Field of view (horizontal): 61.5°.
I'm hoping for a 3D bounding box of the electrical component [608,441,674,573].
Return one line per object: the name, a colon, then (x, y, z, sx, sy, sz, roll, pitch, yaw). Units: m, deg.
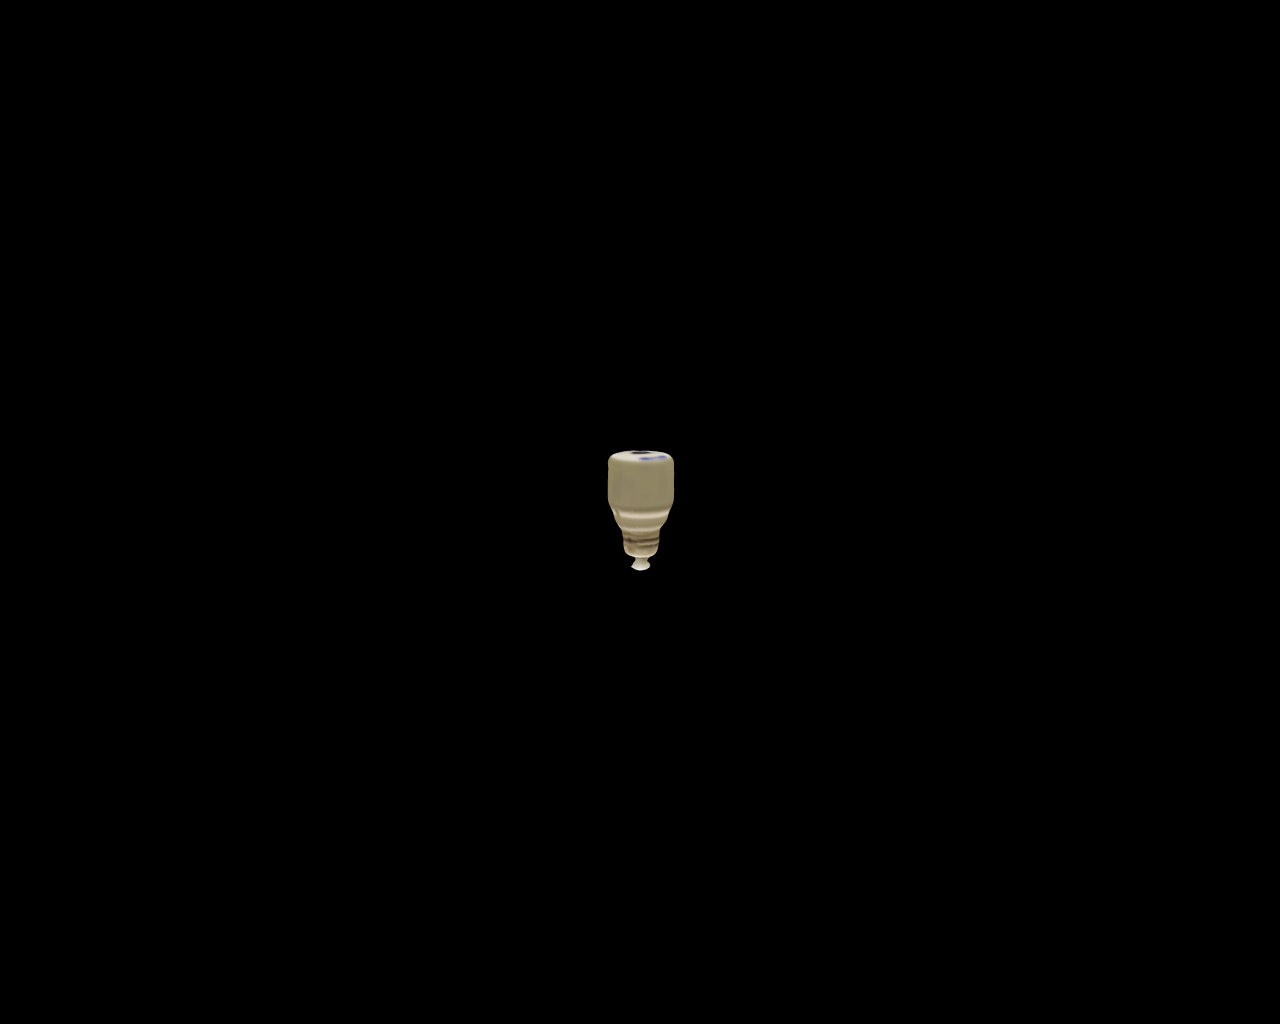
electrical component: (0.001, -0.003, 0.650, 0.040, 0.078, 0.040, 0, 12, 0)
